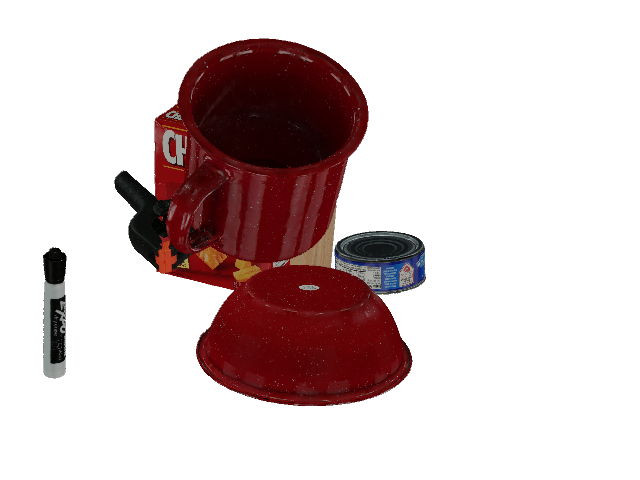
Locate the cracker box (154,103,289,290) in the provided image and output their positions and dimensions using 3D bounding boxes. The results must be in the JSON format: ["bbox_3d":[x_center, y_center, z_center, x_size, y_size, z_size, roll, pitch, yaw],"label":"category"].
[{"bbox_3d":[-0.121,-0.047,1.322,0.164,0.214,0.072,13,30,17],"label":"cracker box"}]

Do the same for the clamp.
[{"bbox_3d":[-0.148,-0.028,1.112,0.120,0.039,0.171,-11,38,-8],"label":"clamp"}]

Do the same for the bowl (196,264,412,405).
[{"bbox_3d":[-0.010,0.060,0.787,0.162,0.055,0.162,3,20,-1],"label":"bowl"}]

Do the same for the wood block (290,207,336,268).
[{"bbox_3d":[-0.035,0.053,1.493,0.090,0.206,0.090,7,22,6],"label":"wood block"}]

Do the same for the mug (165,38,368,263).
[{"bbox_3d":[-0.035,-0.035,0.541,0.093,0.082,0.117,33,54,15],"label":"mug"}]

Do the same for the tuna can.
[{"bbox_3d":[0.055,0.019,0.998,0.086,0.034,0.086,-2,19,1],"label":"tuna can"}]

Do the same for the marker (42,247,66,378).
[{"bbox_3d":[-0.224,0.061,0.899,0.020,0.121,0.020,6,27,-3],"label":"marker"}]
